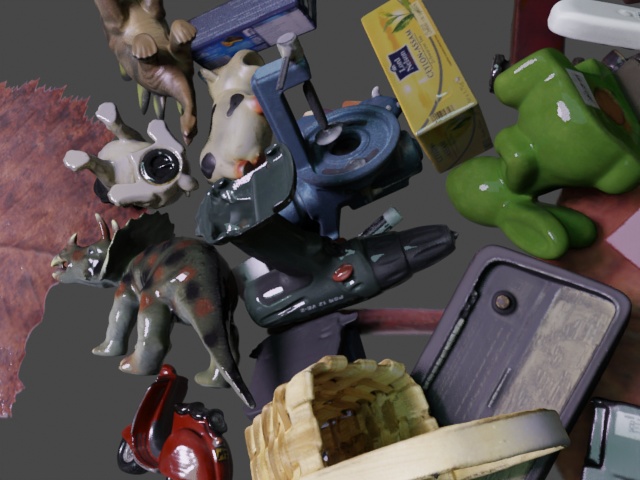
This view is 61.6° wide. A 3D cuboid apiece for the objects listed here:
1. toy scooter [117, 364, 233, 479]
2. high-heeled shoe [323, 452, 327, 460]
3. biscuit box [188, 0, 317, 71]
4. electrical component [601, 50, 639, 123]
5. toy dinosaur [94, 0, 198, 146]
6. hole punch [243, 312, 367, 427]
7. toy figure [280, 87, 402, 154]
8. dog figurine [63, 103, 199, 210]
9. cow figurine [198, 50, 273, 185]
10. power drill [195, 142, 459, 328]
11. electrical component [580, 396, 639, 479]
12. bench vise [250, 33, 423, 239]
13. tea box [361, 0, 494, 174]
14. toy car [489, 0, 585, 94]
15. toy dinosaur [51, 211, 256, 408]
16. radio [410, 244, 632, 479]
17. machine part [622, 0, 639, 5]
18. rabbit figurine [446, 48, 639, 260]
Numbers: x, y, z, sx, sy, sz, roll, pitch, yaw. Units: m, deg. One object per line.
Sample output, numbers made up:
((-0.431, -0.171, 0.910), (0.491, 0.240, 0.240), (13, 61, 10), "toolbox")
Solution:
((-0.169, 0.223, 0.637), (0.184, 0.075, 0.135), (4, 77, 37), "toy scooter")
((0.098, 0.261, 0.483), (0.249, 0.086, 0.145), (-1, 42, 14), "high-heeled shoe")
((-0.104, -0.310, 0.776), (0.203, 0.059, 0.063), (-10, 71, 28), "biscuit box")
((0.293, -0.126, 0.489), (0.102, 0.045, 0.078), (58, 135, 33), "electrical component")
((-0.266, -0.302, 0.784), (0.105, 0.198, 0.472), (-19, 64, -20), "toy dinosaur")
((-0.005, 0.149, 0.564), (0.142, 0.092, 0.116), (-27, 30, 25), "hole punch")
((0.026, -0.134, 0.642), (0.155, 0.064, 0.058), (-16, 30, 21), "toy figure")
((-0.242, -0.082, 0.754), (0.172, 0.190, 0.121), (37, 75, 6), "dog figurine")
((-0.112, -0.162, 0.723), (0.127, 0.085, 0.195), (6, 79, 26), "cow figurine")
((-0.001, -0.002, 0.525), (0.232, 0.207, 0.086), (-27, 53, 19), "power drill")
((0.255, 0.194, 0.398), (0.115, 0.058, 0.134), (7, 79, 34), "electrical component")
((-0.012, -0.092, 0.556), (0.224, 0.240, 0.129), (-16, 46, 11), "bench vise")
((0.114, -0.168, 0.574), (0.068, 0.098, 0.170), (-27, 61, 16), "tea box")
((0.226, -0.228, 0.553), (0.089, 0.053, 0.202), (4, 75, 16), "toy car")
((-0.172, 0.057, 0.630), (0.405, 0.131, 0.192), (3, 83, 43), "toy dinosaur")
((0.156, 0.125, 0.470), (0.131, 0.073, 0.229), (29, 91, 35), "radio")
((0.325, -0.330, 0.482), (0.202, 0.087, 0.201), (-10, 68, 12), "machine part")
((0.198, -0.061, 0.493), (0.170, 0.121, 0.159), (-41, 69, 48), "rabbit figurine")
